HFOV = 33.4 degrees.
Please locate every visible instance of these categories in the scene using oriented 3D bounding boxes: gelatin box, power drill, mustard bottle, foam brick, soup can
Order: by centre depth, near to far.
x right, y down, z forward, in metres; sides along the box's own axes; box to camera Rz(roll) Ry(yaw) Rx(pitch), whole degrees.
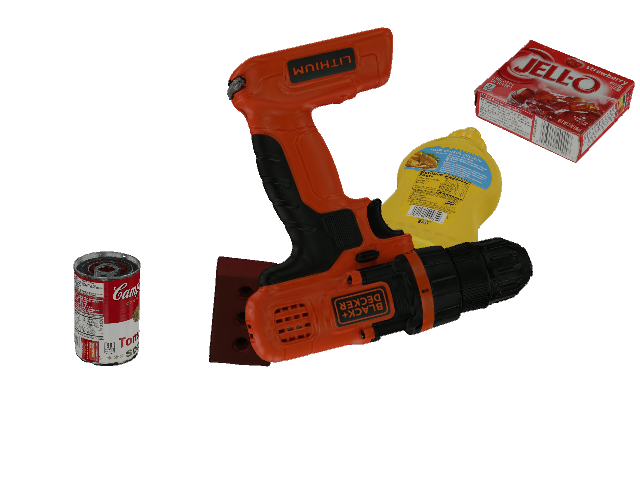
[{"bbox_3d":[0.029,-0.031,0.660,0.184,0.187,0.057,-14,-1,-12],"label":"power drill"},{"bbox_3d":[0.167,-0.103,0.769,0.089,0.030,0.073,31,57,29],"label":"gelatin box"},{"bbox_3d":[-0.064,0.059,0.893,0.053,0.078,0.051,5,14,-4],"label":"foam brick"},{"bbox_3d":[0.113,-0.043,0.977,0.096,0.058,0.191,14,46,16],"label":"mustard bottle"},{"bbox_3d":[-0.222,0.071,1.110,0.068,0.102,0.068,4,21,-2],"label":"soup can"}]
